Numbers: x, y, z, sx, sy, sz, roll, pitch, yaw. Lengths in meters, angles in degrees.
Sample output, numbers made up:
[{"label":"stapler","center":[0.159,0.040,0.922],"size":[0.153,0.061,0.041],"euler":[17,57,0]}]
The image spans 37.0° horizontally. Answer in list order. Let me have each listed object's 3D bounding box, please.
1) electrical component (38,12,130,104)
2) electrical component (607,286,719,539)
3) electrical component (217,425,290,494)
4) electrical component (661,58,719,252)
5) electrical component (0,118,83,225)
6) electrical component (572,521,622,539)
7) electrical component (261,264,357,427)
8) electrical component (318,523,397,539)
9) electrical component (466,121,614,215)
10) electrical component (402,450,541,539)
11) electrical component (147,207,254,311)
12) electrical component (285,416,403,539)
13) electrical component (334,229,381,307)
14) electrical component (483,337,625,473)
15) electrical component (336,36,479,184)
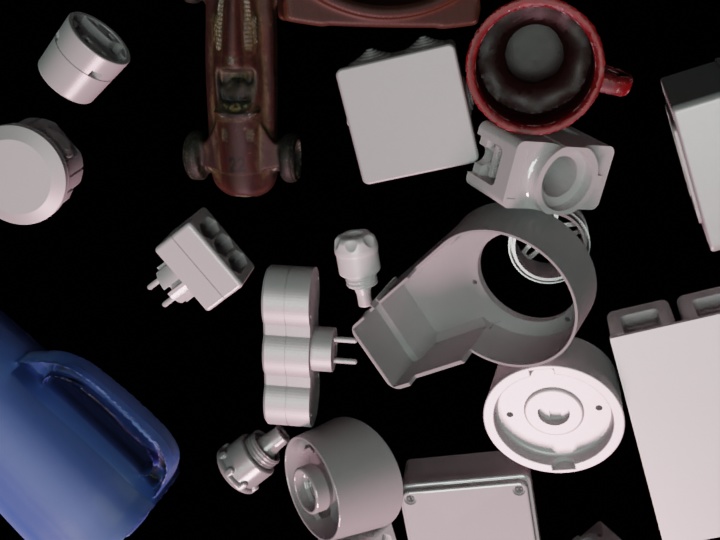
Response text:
[{"label":"electrical component","center":[-0.212,-0.160,0.821],"size":[0.055,0.055,0.047],"euler":[43,114,-8]},{"label":"electrical component","center":[0.268,0.113,0.845],"size":[0.105,0.060,0.186],"euler":[-14,107,13]},{"label":"electrical component","center":[-0.088,0.158,0.924],"size":[0.062,0.048,0.048],"euler":[-39,100,13]},{"label":"electrical component","center":[0.253,-0.083,0.750],"size":[0.056,0.108,0.108],"euler":[-16,107,17]},{"label":"electrical component","center":[-0.266,-0.080,0.859],"size":[0.080,0.051,0.080],"euler":[3,110,7]},{"label":"electrical component","center":[0.169,0.293,0.910],"size":[0.062,0.089,0.150],"euler":[41,110,-7]},{"label":"electrical component","center":[-0.039,0.064,0.877],"size":[0.074,0.052,0.138],"euler":[3,110,7]},{"label":"electrical component","center":[-0.015,0.250,0.939],"size":[0.077,0.066,0.047],"euler":[-1,113,40]},{"label":"electrical component","center":[0.133,-0.074,0.776],"size":[0.089,0.056,0.050],"euler":[-1,115,-31]},{"label":"electrical component","center":[0.096,0.214,0.909],"size":[0.109,0.056,0.108],"euler":[-7,109,11]},{"label":"electrical component","center":[-0.138,0.001,0.872],"size":[0.077,0.047,0.065],"euler":[-36,101,18]},{"label":"electrical component","center":[-0.018,0.175,0.897],"size":[0.064,0.099,0.099],"euler":[-14,113,-30]},{"label":"electrical component","center":[0.000,0.000,0.858],"size":[0.035,0.035,0.061],"euler":[-5,112,10]},{"label":"electrical component","center":[0.155,0.100,0.853],"size":[0.108,0.060,0.108],"euler":[7,124,10]},{"label":"electrical component","center":[0.038,-0.119,0.801],"size":[0.100,0.048,0.099],"euler":[-11,108,12]}]
